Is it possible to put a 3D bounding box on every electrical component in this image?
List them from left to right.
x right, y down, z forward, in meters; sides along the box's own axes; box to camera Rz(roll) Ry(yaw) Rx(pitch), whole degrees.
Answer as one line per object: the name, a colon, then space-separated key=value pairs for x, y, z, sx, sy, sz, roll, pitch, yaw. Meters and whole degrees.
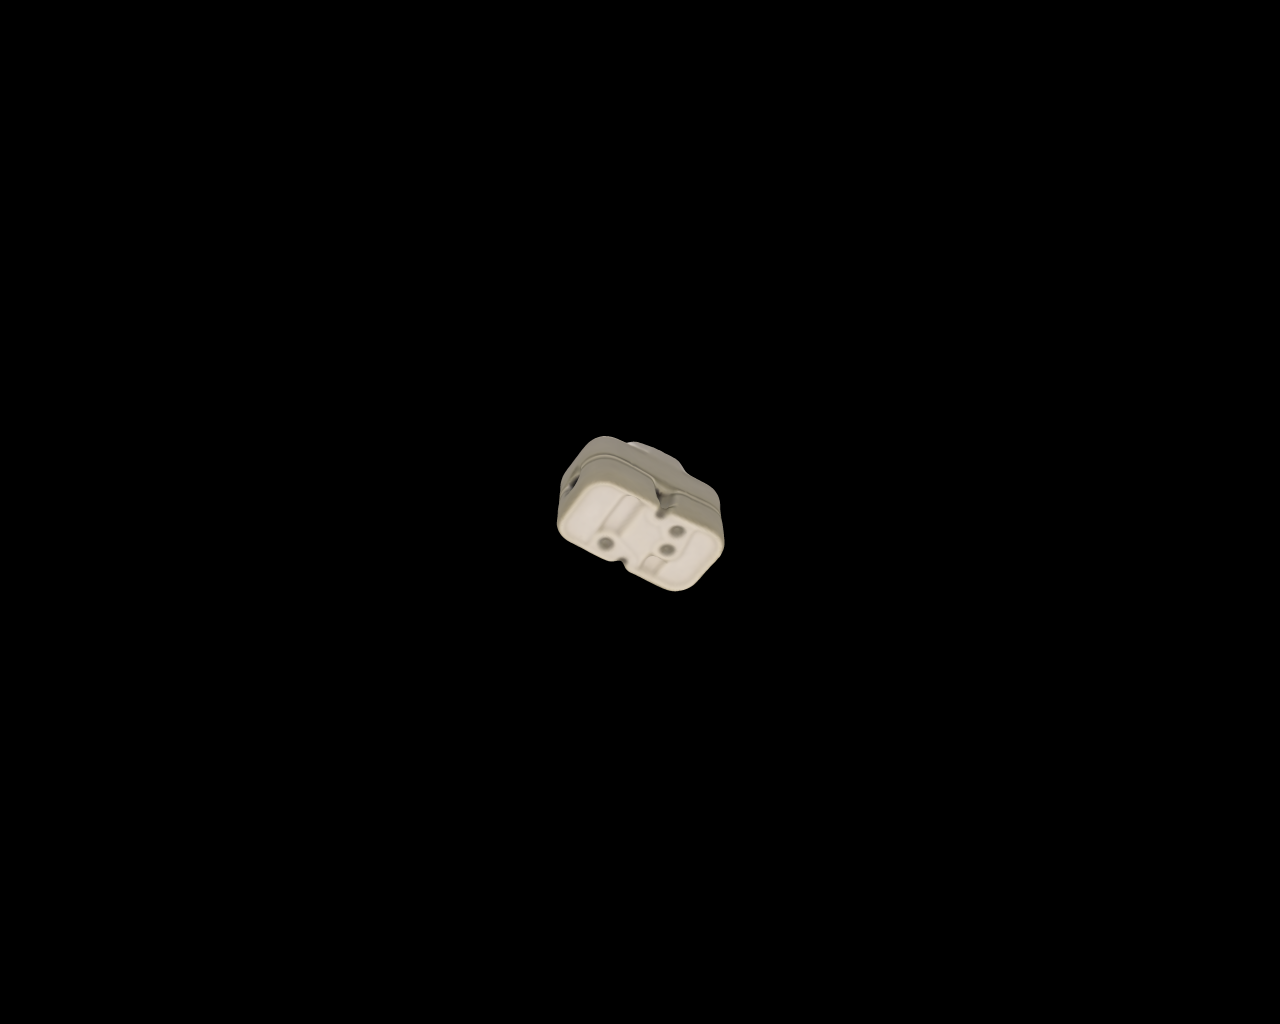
electrical component: x=0.001 y=-0.003 z=0.650 sx=0.095 sy=0.053 sz=0.059 roll=27 pitch=33 yaw=-19
